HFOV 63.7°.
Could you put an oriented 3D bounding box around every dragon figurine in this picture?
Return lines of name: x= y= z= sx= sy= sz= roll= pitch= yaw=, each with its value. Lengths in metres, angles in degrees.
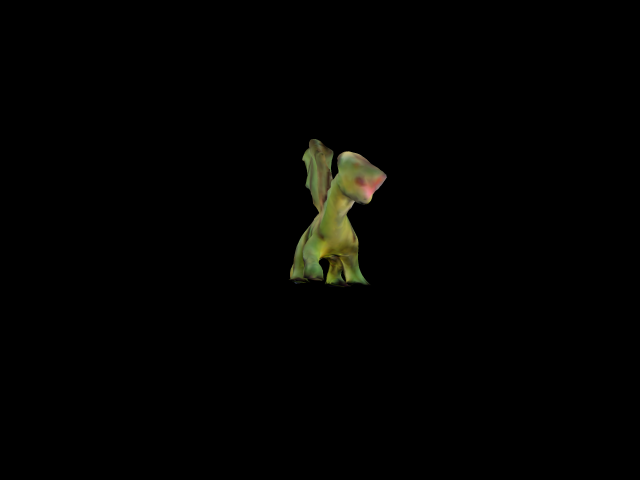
dragon figurine: x=0.003 y=-0.043 z=0.850 sx=0.122 sy=0.244 sz=0.408 roll=2 pitch=-5 yaw=-19
